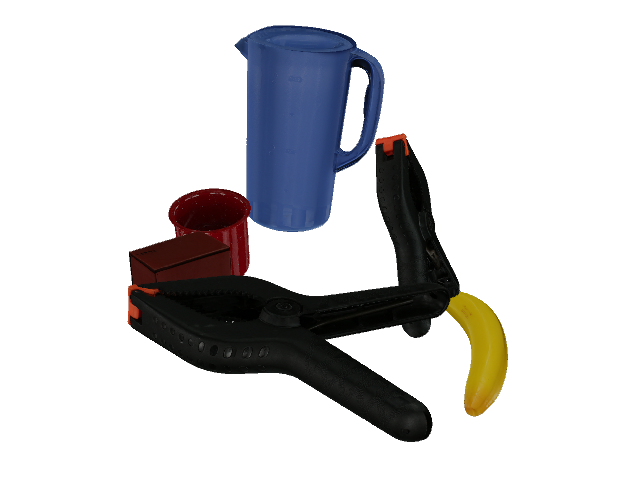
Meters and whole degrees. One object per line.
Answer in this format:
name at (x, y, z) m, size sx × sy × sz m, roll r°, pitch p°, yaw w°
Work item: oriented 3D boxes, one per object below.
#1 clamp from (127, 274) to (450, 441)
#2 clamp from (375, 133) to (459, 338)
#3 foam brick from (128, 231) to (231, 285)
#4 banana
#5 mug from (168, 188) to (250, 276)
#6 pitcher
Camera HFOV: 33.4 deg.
clamp at (-0.017, 0.054, 0.677) m, size 0.210 × 0.036 × 0.164 m, roll 12°, pitch 25°, yaw 13°
clamp at (0.078, -0.003, 0.922) m, size 0.039 × 0.171 × 0.120 m, roll -15°, pitch 18°, yaw 20°
foam brick at (-0.126, 0.031, 0.964) m, size 0.078 × 0.051 × 0.053 m, roll -18°, pitch 28°, yaw -31°
banana at (0.161, 0.109, 1.118) m, size 0.069 × 0.037 × 0.198 m, roll -24°, pitch 33°, yaw 5°
mug at (-0.129, 0.005, 1.214) m, size 0.093 × 0.081 × 0.117 m, roll 16°, pitch 38°, yaw 24°
pitcher at (-0.022, -0.137, 1.323) m, size 0.144 × 0.243 × 0.149 m, roll -10°, pitch 27°, yaw -29°
